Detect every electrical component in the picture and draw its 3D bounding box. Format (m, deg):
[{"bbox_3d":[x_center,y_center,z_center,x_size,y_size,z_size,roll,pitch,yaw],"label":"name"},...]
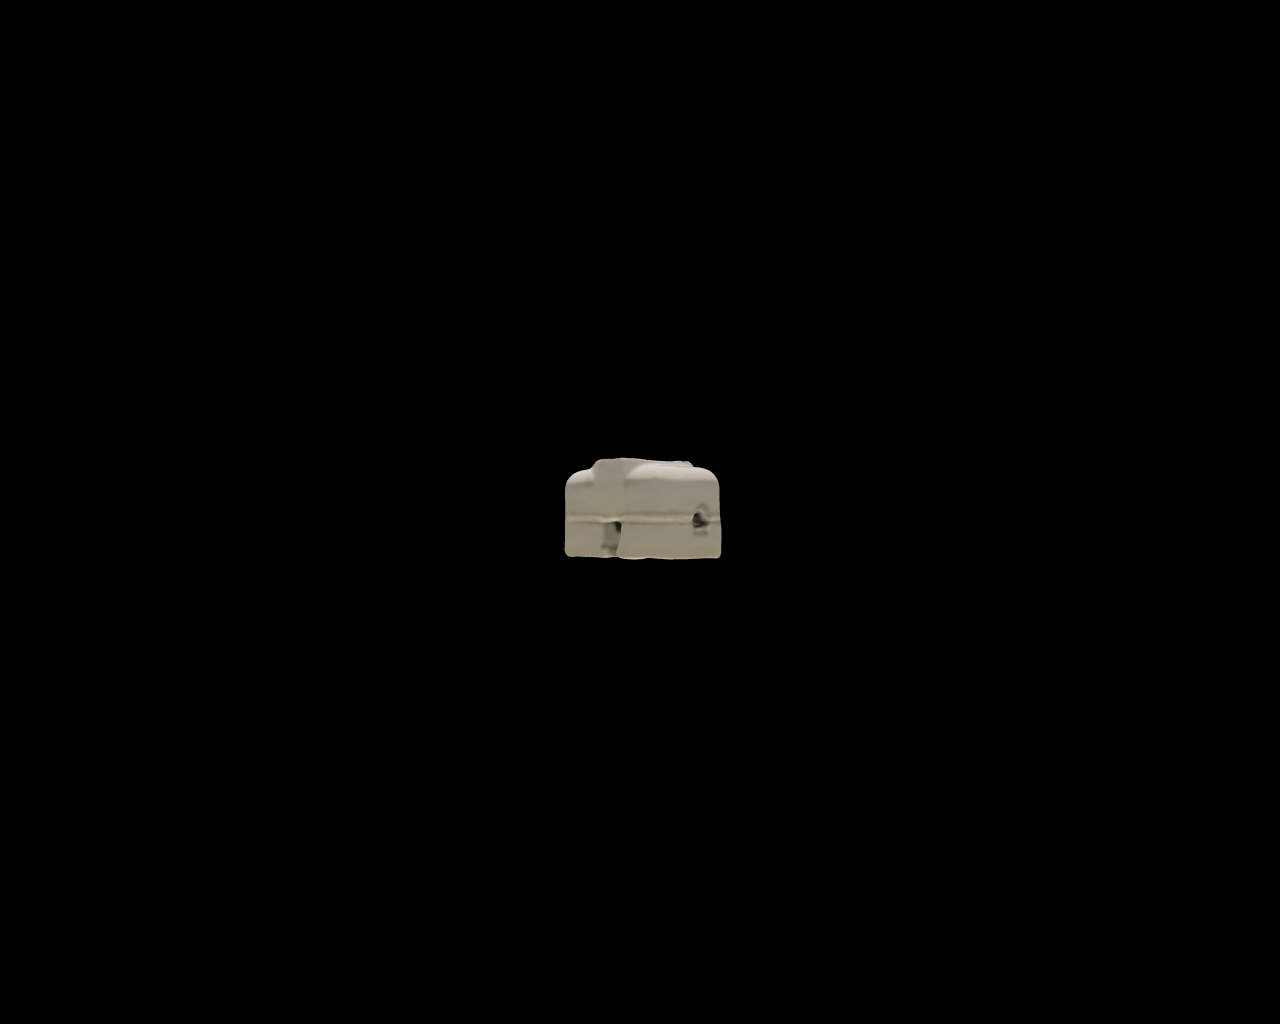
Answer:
[{"bbox_3d":[0.001,-0.003,0.650,0.095,0.059,0.054,0,0,44],"label":"electrical component"}]
